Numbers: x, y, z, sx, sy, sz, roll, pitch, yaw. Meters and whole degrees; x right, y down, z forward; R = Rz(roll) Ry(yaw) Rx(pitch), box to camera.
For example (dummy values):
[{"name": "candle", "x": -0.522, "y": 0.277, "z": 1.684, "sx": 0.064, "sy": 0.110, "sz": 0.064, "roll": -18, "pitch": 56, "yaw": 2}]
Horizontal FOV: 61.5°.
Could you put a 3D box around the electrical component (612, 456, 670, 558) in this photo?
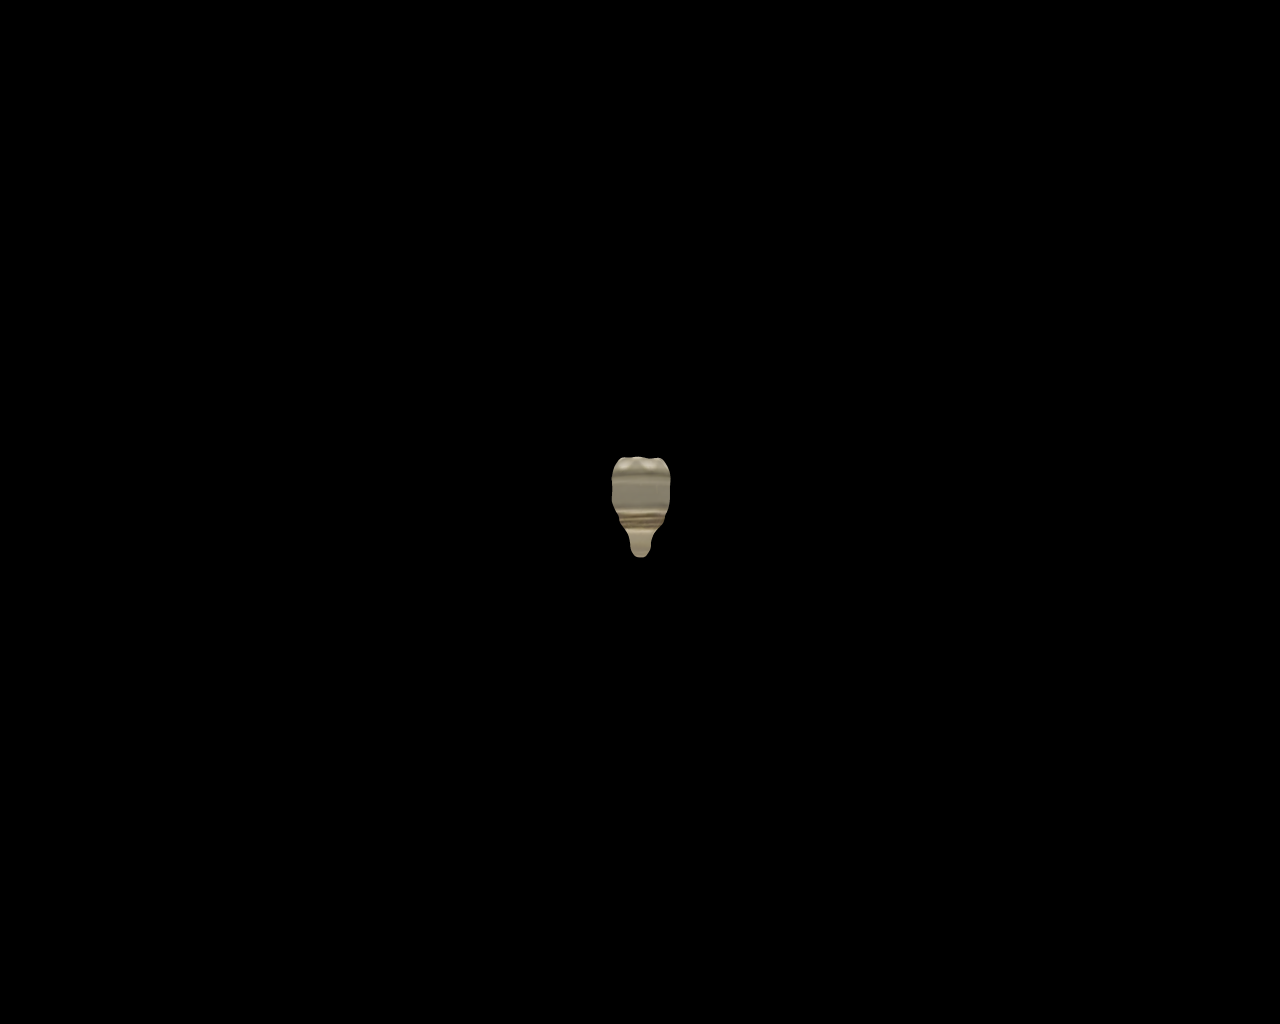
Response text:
[{"name": "electrical component", "x": 0.001, "y": -0.003, "z": 0.650, "sx": 0.035, "sy": 0.061, "sz": 0.035, "roll": 0, "pitch": -2, "yaw": 0}]
